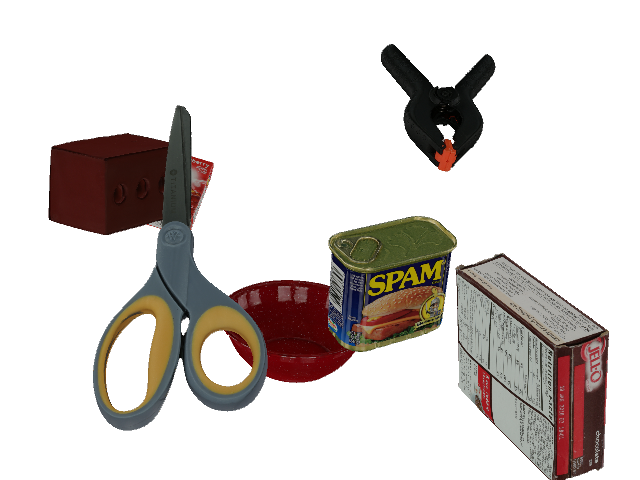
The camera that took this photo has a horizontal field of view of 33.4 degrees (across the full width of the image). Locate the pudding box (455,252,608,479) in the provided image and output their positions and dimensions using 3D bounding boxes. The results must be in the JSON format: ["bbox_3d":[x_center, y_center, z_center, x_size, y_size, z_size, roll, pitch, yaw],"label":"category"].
[{"bbox_3d":[0.120,0.071,0.619,0.039,0.090,0.114,-14,27,-20],"label":"pudding box"}]

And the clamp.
[{"bbox_3d":[0.113,-0.141,1.080,0.120,0.039,0.171,7,45,6],"label":"clamp"}]

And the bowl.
[{"bbox_3d":[-0.027,0.102,1.123,0.162,0.055,0.162,3,26,-2],"label":"bowl"}]

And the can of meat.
[{"bbox_3d":[0.056,0.036,0.870,0.102,0.084,0.057,-13,35,-24],"label":"can of meat"}]

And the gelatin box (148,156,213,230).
[{"bbox_3d":[-0.147,-0.050,0.943,0.089,0.073,0.030,18,-44,-2],"label":"gelatin box"}]

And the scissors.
[{"bbox_3d":[-0.061,0.010,0.569,0.096,0.201,0.016,10,-32,9],"label":"scissors"}]

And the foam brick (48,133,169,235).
[{"bbox_3d":[-0.139,-0.040,0.728,0.051,0.053,0.078,15,21,30],"label":"foam brick"}]
